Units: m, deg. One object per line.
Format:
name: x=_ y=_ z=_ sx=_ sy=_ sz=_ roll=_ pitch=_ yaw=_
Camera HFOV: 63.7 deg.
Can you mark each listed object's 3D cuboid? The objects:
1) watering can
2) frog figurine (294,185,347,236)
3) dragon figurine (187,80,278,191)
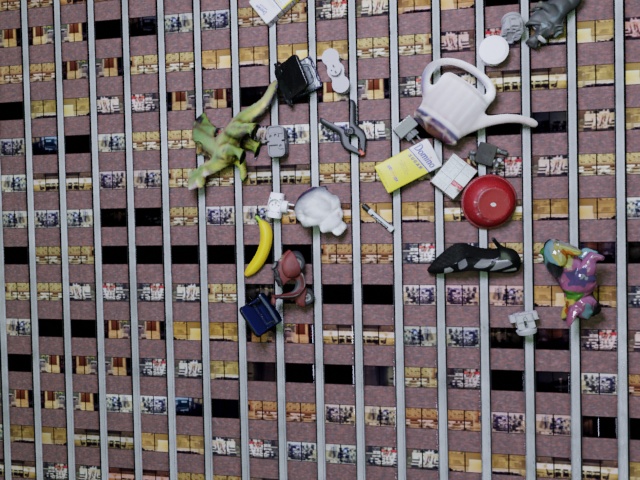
watering can: x=0.420 y=-0.363 z=1.465 sx=0.349 sy=0.104 sz=0.223 roll=40 pitch=99 yaw=7
frog figurine: x=0.005 y=-0.078 z=1.541 sx=0.138 sy=0.121 sz=0.161 roll=-31 pitch=75 yaw=-9
dragon figurine: x=-0.299 y=-0.332 z=1.603 sx=0.244 sy=0.121 sz=0.411 roll=21 pitch=87 yaw=17
